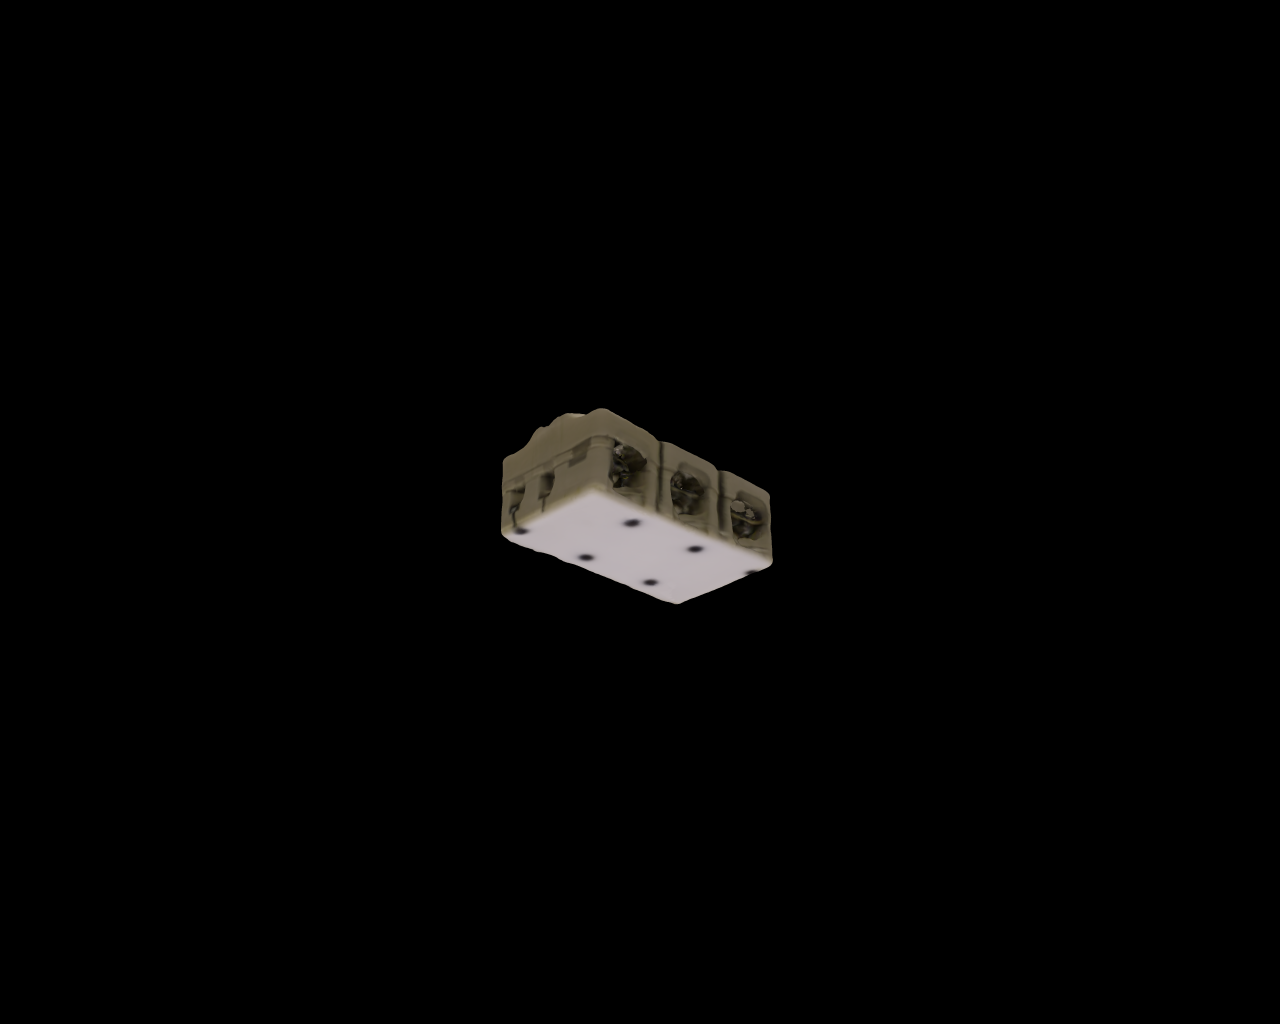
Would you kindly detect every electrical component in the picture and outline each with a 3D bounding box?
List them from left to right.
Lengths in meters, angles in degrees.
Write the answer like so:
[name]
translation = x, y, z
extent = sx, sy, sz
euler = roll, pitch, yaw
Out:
[electrical component]
translation = 0.001, -0.003, 0.650
extent = 0.150, 0.062, 0.089
euler = 25, -37, -38
